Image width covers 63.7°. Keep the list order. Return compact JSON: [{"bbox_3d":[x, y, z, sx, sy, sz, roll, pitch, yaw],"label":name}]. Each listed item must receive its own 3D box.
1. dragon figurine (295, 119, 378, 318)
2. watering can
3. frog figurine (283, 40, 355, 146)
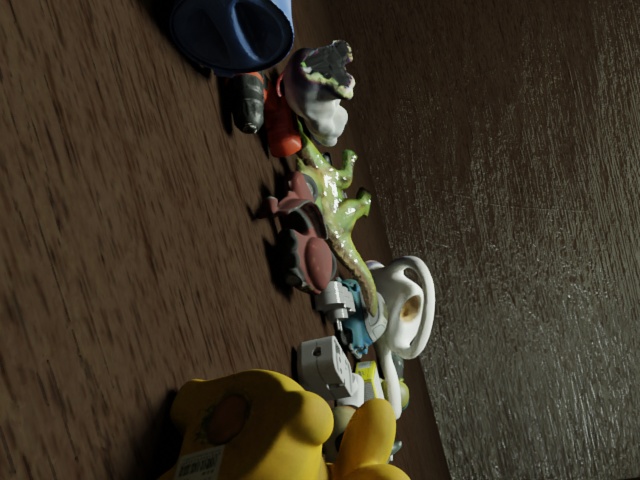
[{"bbox_3d":[0.003,-0.046,0.910,0.121,0.413,0.243,-23,-9,27],"label":"dragon figurine"},{"bbox_3d":[0.145,0.189,1.124,0.104,0.344,0.227,4,16,-34],"label":"watering can"},{"bbox_3d":[-0.008,-0.226,0.832,0.123,0.139,0.156,-13,-24,-23],"label":"frog figurine"}]
